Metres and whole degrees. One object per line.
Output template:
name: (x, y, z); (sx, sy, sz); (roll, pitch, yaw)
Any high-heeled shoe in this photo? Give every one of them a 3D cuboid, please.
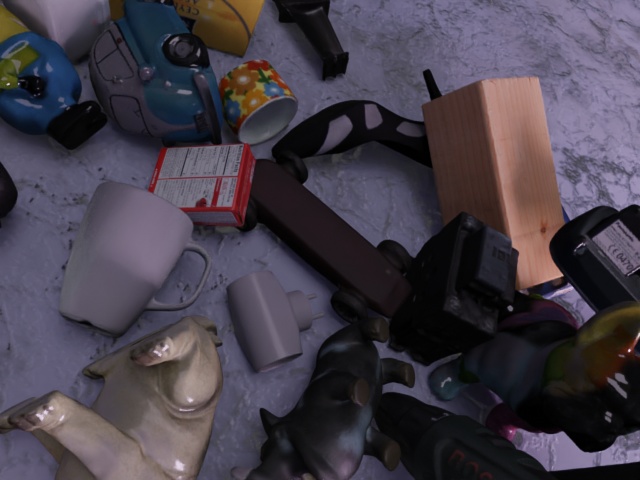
high-heeled shoe: (0.073, -0.096, 0.613); (0.249, 0.086, 0.145); (-28, 108, -17)

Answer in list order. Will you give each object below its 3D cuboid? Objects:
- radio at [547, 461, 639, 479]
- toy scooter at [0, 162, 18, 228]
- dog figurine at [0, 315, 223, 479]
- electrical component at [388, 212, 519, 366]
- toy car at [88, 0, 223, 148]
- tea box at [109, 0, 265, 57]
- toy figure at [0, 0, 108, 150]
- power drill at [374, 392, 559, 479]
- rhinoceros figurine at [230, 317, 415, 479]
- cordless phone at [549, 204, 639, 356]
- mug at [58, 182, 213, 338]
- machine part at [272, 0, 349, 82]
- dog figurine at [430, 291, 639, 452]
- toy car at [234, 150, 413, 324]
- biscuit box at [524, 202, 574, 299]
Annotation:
radio: (0.211, 0.210, 0.400); (0.131, 0.229, 0.073); (12, 60, -25)
toy scooter: (-0.326, -0.048, 0.381); (0.184, 0.075, 0.135); (40, 55, 3)
dog figurine: (-0.104, 0.164, 0.369); (0.172, 0.121, 0.190); (-30, 93, -31)
electrical component: (0.125, 0.043, 0.505); (0.058, 0.134, 0.115); (26, 54, -11)
toy car: (-0.160, -0.154, 0.501); (0.103, 0.109, 0.162); (-26, 67, -16)
tea box: (-0.148, -0.272, 0.569); (0.169, 0.098, 0.068); (9, 60, -19)
toy figure: (-0.272, -0.150, 0.457); (0.180, 0.082, 0.089); (44, 53, -1)
power drill: (0.088, 0.232, 0.380); (0.086, 0.232, 0.207); (33, 74, -28)
rhinoceros figurine: (0.003, 0.137, 0.416); (0.073, 0.112, 0.190); (61, 38, -21)
cordless phone: (0.306, 0.036, 0.551); (0.147, 0.089, 0.184); (52, 15, 13)
mug: (-0.148, 0.025, 0.427); (0.109, 0.081, 0.107); (27, 67, -16)
machine part: (-0.007, -0.262, 0.667); (0.084, 0.039, 0.139); (-11, 68, -35)
dog figurine: (0.214, 0.098, 0.466); (0.108, 0.219, 0.191); (45, 55, -2)
toy car: (-0.001, -0.002, 0.519); (0.202, 0.053, 0.089); (41, 60, 5)
biscuit box: (0.250, -0.031, 0.648); (0.063, 0.059, 0.203); (-10, 68, -29)
